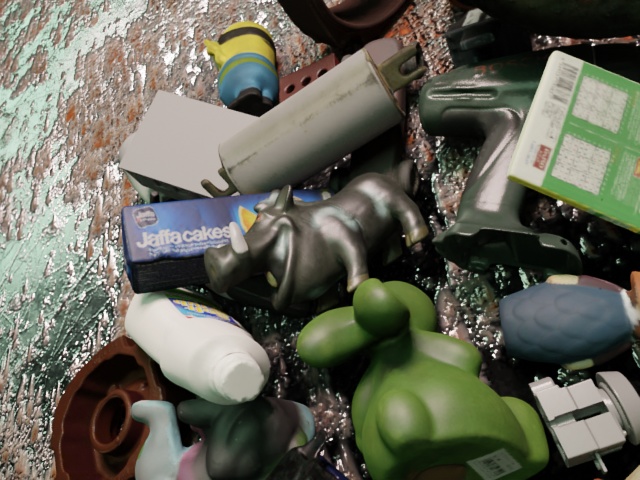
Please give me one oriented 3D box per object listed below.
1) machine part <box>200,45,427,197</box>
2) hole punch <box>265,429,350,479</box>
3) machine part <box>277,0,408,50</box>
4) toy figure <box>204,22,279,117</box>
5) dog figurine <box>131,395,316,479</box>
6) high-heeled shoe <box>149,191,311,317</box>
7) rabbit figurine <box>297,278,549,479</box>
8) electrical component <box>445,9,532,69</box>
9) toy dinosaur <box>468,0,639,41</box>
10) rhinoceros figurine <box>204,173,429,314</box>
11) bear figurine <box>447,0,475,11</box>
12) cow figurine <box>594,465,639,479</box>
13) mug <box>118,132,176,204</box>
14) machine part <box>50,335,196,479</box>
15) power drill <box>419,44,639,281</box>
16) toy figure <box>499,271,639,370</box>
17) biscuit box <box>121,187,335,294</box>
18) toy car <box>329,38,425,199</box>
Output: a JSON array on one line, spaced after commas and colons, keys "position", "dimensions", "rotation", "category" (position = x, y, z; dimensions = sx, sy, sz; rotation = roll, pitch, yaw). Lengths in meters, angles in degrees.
[{"position": [-0.009, -0.103, 0.517], "dimensions": [0.243, 0.079, 0.079], "rotation": [-31, 52, 15], "category": "machine part"}, {"position": [0.000, 0.219, 0.360], "dimensions": [0.142, 0.092, 0.116], "rotation": [-53, 39, -8], "category": "hole punch"}, {"position": [0.034, -0.338, 0.604], "dimensions": [0.201, 0.201, 0.087], "rotation": [-51, 51, -1], "category": "machine part"}, {"position": [-0.091, -0.215, 0.701], "dimensions": [0.089, 0.082, 0.180], "rotation": [-19, 46, 1], "category": "toy figure"}, {"position": [-0.092, 0.244, 0.435], "dimensions": [0.192, 0.108, 0.219], "rotation": [-11, 64, 25], "category": "dog figurine"}, {"position": [-0.122, 0.044, 0.601], "dimensions": [0.249, 0.145, 0.086], "rotation": [36, 49, 18], "category": "high-heeled shoe"}, {"position": [0.057, 0.096, 0.402], "dimensions": [0.121, 0.159, 0.170], "rotation": [-41, 34, 20], "category": "rabbit figurine"}, {"position": [0.162, -0.190, 0.509], "dimensions": [0.075, 0.047, 0.119], "rotation": [-12, 32, 27], "category": "electrical component"}, {"position": [0.191, -0.211, 0.395], "dimensions": [0.405, 0.131, 0.192], "rotation": [14, 69, 20], "category": "toy dinosaur"}, {"position": [-0.001, -0.001, 0.449], "dimensions": [0.190, 0.073, 0.112], "rotation": [-26, 82, -24], "category": "rhinoceros figurine"}, {"position": [0.191, -0.345, 0.560], "dimensions": [0.120, 0.132, 0.196], "rotation": [20, 80, 10], "category": "bear figurine"}, {"position": [0.206, 0.180, 0.288], "dimensions": [0.195, 0.085, 0.127], "rotation": [-47, 43, 1], "category": "cow figurine"}, {"position": [-0.200, -0.091, 0.710], "dimensions": [0.109, 0.080, 0.107], "rotation": [-35, 62, 6], "category": "mug"}, {"position": [-0.210, 0.193, 0.570], "dimensions": [0.179, 0.056, 0.179], "rotation": [-16, 57, 27], "category": "machine part"}, {"position": [0.186, -0.072, 0.438], "dimensions": [0.232, 0.086, 0.207], "rotation": [6, 73, 27], "category": "power drill"}, {"position": [0.206, 0.052, 0.372], "dimensions": [0.155, 0.064, 0.058], "rotation": [-10, 23, 24], "category": "toy figure"}, {"position": [-0.079, -0.002, 0.504], "dimensions": [0.203, 0.062, 0.059], "rotation": [-8, 62, -21], "category": "biscuit box"}, {"position": [0.062, -0.118, 0.559], "dimensions": [0.089, 0.053, 0.202], "rotation": [-3, 72, 23], "category": "toy car"}]
